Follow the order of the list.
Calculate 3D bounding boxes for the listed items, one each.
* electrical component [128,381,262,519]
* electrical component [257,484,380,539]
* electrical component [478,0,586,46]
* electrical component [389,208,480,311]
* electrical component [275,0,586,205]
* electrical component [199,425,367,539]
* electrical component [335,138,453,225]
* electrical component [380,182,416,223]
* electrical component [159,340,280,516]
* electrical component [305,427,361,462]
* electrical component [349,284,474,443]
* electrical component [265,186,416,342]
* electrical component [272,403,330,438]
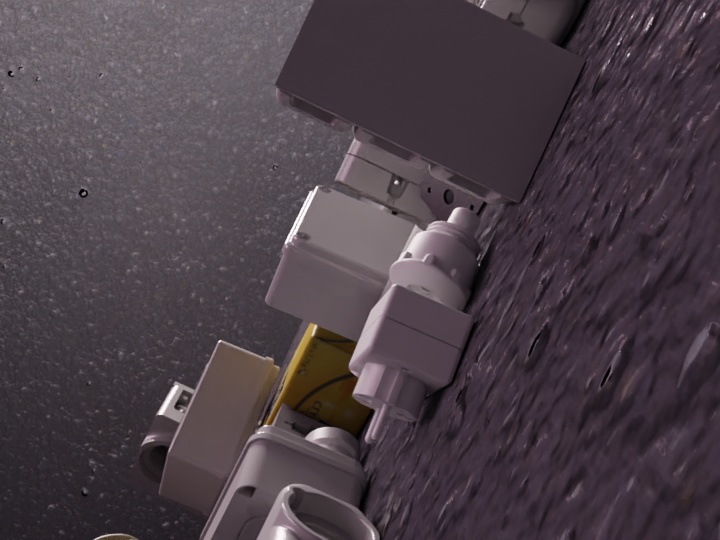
[{"bbox_3d":[-0.126,0.182,0.991,0.061,0.150,0.089,-70,7,-62],"label":"electrical component"},{"bbox_3d":[-0.027,0.152,0.551,0.095,0.054,0.059,-85,20,-79],"label":"electrical component"},{"bbox_3d":[0.115,-0.184,0.712,0.053,0.059,0.095,119,175,-45],"label":"electrical component"},{"bbox_3d":[0.049,-0.008,0.622,0.062,0.048,0.048,-59,1,-28],"label":"electrical component"},{"bbox_3d":[0.037,-0.108,0.617,0.062,0.150,0.089,-167,102,-85],"label":"electrical component"},{"bbox_3d":[-0.052,0.160,0.666,0.057,0.078,0.113,-77,12,-58],"label":"electrical component"},{"bbox_3d":[0.034,-0.079,0.883,0.054,0.095,0.059,-154,89,-87],"label":"electrical component"},{"bbox_3d":[0.042,-0.053,0.996,0.079,0.044,0.077,-79,15,-74],"label":"electrical component"},{"bbox_3d":[-0.116,0.130,0.876,0.108,0.056,0.108,115,177,-58],"label":"electrical component"},{"bbox_3d":[-0.021,0.134,0.714,0.046,0.040,0.040,-79,14,-56],"label":"electrical component"},{"bbox_3d":[0.020,0.057,0.579,0.065,0.047,0.076,125,168,-73],"label":"electrical component"},{"bbox_3d":[0.000,0.000,0.754,0.108,0.109,0.056,-73,6,-65],"label":"electrical component"},{"bbox_3d":[-0.065,0.187,0.789,0.089,0.062,0.150,-71,7,-57],"label":"electrical component"}]
